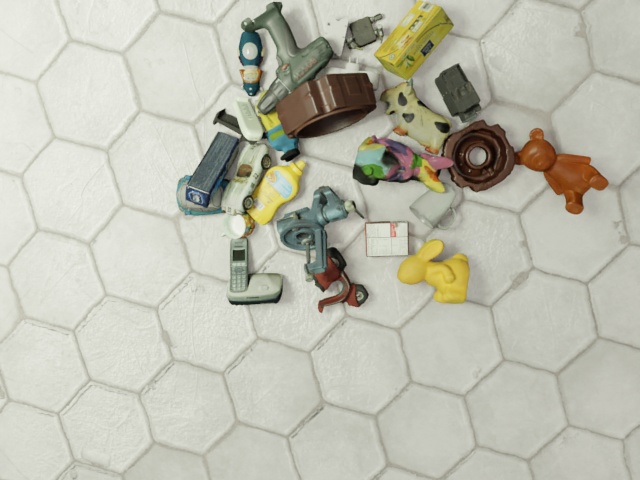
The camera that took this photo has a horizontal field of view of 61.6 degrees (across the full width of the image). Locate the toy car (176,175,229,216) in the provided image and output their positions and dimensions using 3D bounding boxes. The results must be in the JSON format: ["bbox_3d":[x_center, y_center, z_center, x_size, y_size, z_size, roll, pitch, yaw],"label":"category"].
[{"bbox_3d":[-0.300,-0.110,1.377,0.162,0.103,0.109,4,99,5],"label":"toy car"}]

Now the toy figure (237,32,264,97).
[{"bbox_3d":[-0.175,-0.439,1.348,0.064,0.058,0.154,4,101,24],"label":"toy figure"}]

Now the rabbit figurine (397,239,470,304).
[{"bbox_3d":[0.284,0.078,1.355,0.173,0.122,0.162,8,94,3],"label":"rabbit figurine"}]

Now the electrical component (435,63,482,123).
[{"bbox_3d":[0.334,-0.349,1.296,0.058,0.115,0.134,-29,93,9],"label":"electrical component"}]

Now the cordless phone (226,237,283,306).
[{"bbox_3d":[-0.171,0.080,1.414,0.147,0.088,0.184,-4,79,5],"label":"cordless phone"}]

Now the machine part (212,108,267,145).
[{"bbox_3d":[-0.207,-0.285,1.366,0.139,0.084,0.039,31,130,11],"label":"machine part"}]

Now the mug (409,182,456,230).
[{"bbox_3d":[0.299,-0.085,1.352,0.109,0.081,0.107,41,90,5],"label":"mug"}]

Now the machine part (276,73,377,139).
[{"bbox_3d":[0.017,-0.310,1.262,0.201,0.201,0.087,-18,89,51],"label":"machine part"}]

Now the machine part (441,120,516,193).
[{"bbox_3d":[0.393,-0.208,1.341,0.179,0.056,0.179,0,98,3],"label":"machine part"}]

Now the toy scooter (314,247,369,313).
[{"bbox_3d":[0.029,0.116,1.401,0.135,0.075,0.183,-34,99,6],"label":"toy scooter"}]

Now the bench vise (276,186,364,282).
[{"bbox_3d":[-0.007,-0.009,1.333,0.224,0.128,0.241,-10,56,13],"label":"bench vise"}]

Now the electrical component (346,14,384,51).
[{"bbox_3d":[0.112,-0.508,1.324,0.102,0.045,0.078,-15,98,6],"label":"electrical component"}]

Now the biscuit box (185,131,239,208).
[{"bbox_3d":[-0.265,-0.175,1.327,0.063,0.059,0.203,21,54,0],"label":"biscuit box"}]

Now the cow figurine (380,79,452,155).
[{"bbox_3d":[0.235,-0.309,1.323,0.195,0.085,0.127,31,97,-4],"label":"cow figurine"}]

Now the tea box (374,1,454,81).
[{"bbox_3d":[0.223,-0.477,1.286,0.169,0.098,0.068,-49,131,9],"label":"tea box"}]

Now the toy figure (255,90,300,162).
[{"bbox_3d":[-0.101,-0.290,1.351,0.089,0.082,0.180,-26,89,-10],"label":"toy figure"}]

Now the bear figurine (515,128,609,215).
[{"bbox_3d":[0.573,-0.172,1.300,0.196,0.132,0.120,30,126,-7],"label":"bear figurine"}]

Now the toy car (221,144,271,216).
[{"bbox_3d":[-0.187,-0.153,1.354,0.074,0.056,0.201,13,74,36],"label":"toy car"}]

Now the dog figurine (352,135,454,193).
[{"bbox_3d":[0.204,-0.175,1.298,0.219,0.191,0.108,17,113,13],"label":"dog figurine"}]

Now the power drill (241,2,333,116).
[{"bbox_3d":[-0.101,-0.439,1.275,0.232,0.086,0.207,-34,87,5],"label":"power drill"}]
